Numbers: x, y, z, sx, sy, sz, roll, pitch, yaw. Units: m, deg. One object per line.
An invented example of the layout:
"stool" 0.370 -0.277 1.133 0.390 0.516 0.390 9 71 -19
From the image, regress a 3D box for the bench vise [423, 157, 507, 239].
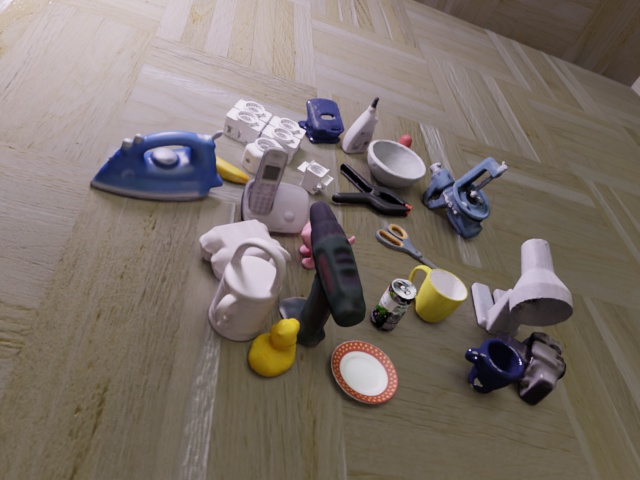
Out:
"bench vise" 0.363 -0.137 1.454 0.207 0.219 0.122 37 39 13

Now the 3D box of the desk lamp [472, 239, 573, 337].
"desk lamp" 0.424 0.113 1.211 0.118 0.213 0.203 17 39 -12

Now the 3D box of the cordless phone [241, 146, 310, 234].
"cordless phone" -0.079 -0.104 1.185 0.148 0.185 0.094 5 43 -26

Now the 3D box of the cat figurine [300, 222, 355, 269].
"cat figurine" 0.011 0.004 1.169 0.128 0.117 0.067 10 41 -20

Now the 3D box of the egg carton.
"egg carton" -0.150 0.020 1.097 0.151 0.069 0.107 -14 54 -40

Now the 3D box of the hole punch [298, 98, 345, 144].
"hole punch" 0.012 -0.325 1.564 0.109 0.091 0.101 -7 50 -36

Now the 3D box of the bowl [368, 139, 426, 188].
"bowl" 0.193 -0.192 1.533 0.168 0.074 0.167 16 39 -14

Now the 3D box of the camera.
"camera" 0.418 0.234 1.162 0.136 0.100 0.143 32 38 6

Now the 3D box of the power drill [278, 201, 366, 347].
"power drill" 0.000 0.077 1.007 0.076 0.208 0.229 0 45 -30

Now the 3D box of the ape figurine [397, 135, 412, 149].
"ape figurine" 0.231 -0.254 1.612 0.077 0.092 0.076 43 41 19

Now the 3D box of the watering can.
"watering can" -0.113 0.069 0.962 0.101 0.194 0.173 22 38 -6

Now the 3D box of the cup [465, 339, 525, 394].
"cup" 0.315 0.247 1.091 0.118 0.095 0.091 15 40 -15

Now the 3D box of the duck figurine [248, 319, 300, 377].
"duck figurine" -0.070 0.172 0.958 0.077 0.086 0.105 36 39 11

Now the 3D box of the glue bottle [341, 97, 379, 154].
"glue bottle" 0.121 -0.311 1.546 0.078 0.173 0.037 -8 50 -36

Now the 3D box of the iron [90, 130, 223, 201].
"iron" -0.318 -0.164 1.148 0.259 0.141 0.118 -6 49 -35
